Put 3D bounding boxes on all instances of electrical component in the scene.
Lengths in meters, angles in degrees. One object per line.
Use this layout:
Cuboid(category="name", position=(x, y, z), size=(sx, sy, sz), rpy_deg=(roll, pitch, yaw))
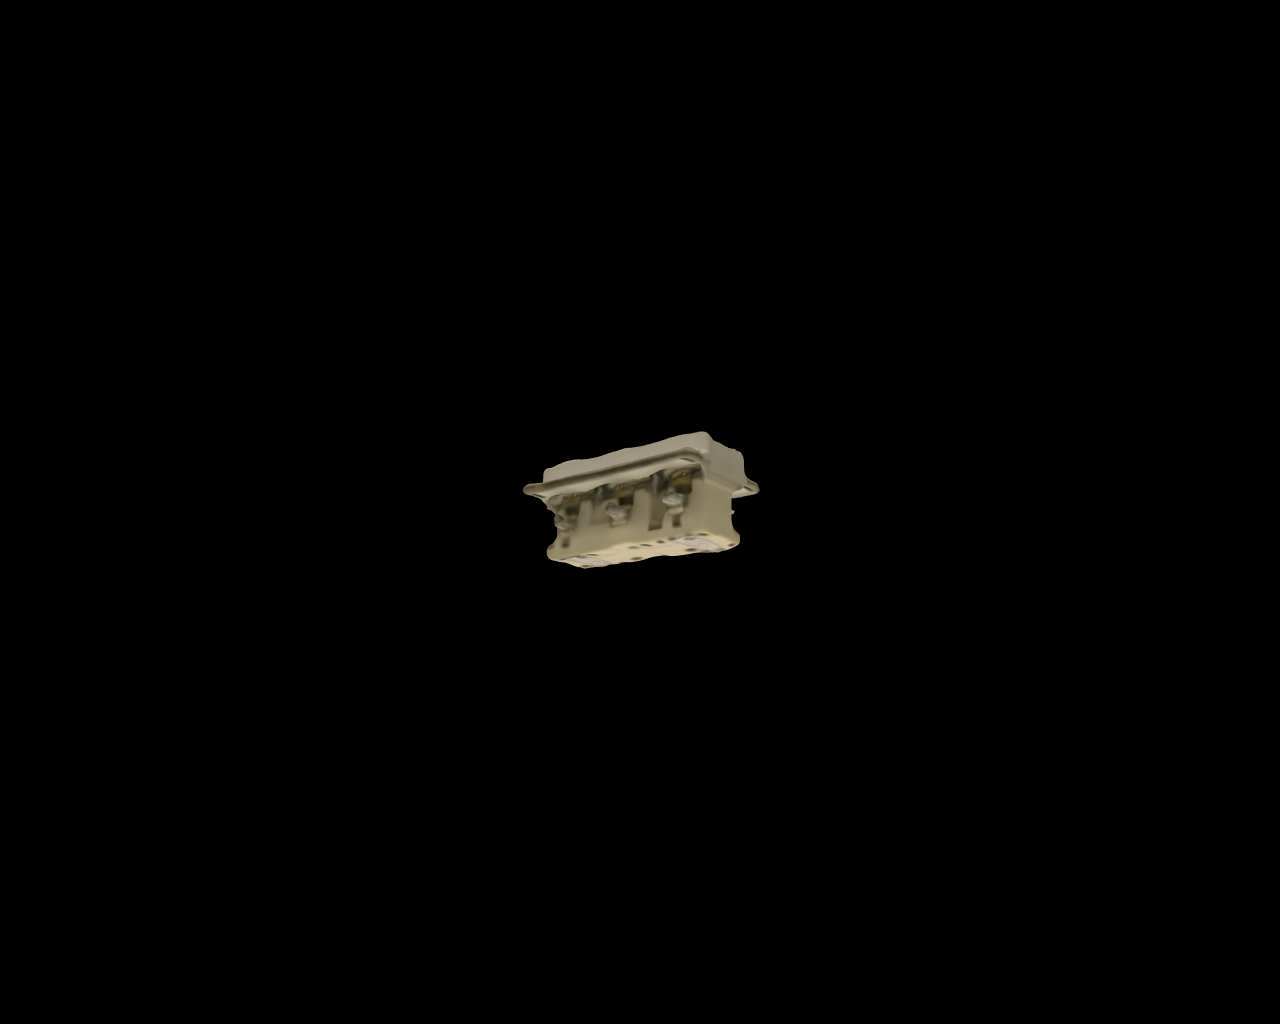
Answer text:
Cuboid(category="electrical component", position=(0.001, -0.003, 0.650), size=(0.121, 0.063, 0.078), rpy_deg=(-10, -18, 33))
